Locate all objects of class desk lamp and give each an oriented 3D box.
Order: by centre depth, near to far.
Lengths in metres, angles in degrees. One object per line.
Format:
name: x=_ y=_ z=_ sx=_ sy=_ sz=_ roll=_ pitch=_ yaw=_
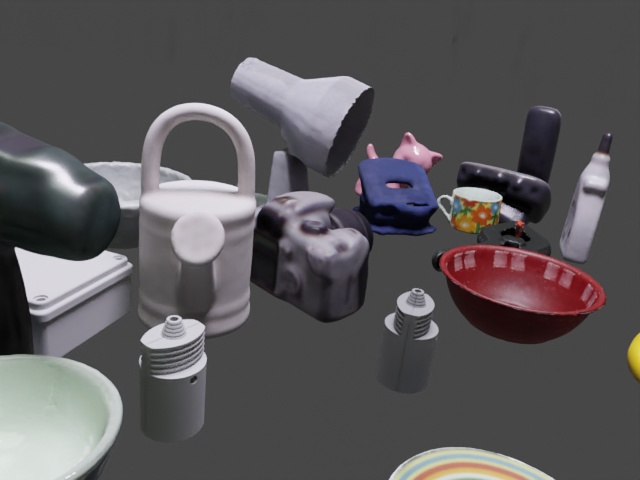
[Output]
desk lamp: x=-0.044 y=-0.115 z=0.734 sx=0.202 sy=0.213 sz=0.118 roll=14 pitch=22 yaw=18

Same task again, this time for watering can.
watering can: x=-0.102 y=-0.017 z=0.493 sx=0.101 sy=0.194 sz=0.172 roll=-8 pitch=25 yaw=-32

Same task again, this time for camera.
camera: x=0.006 y=0.002 z=0.605 sx=0.137 sy=0.101 sz=0.142 roll=-14 pitch=30 yaw=-43

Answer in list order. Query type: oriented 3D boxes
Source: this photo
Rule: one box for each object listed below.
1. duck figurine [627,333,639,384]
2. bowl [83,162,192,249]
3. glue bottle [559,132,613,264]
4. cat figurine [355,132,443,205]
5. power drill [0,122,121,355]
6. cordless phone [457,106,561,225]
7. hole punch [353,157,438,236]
duck figurine: x=0.321 y=0.089 z=0.502 sx=0.077 sy=0.086 sz=0.105 roll=10 pitch=22 yaw=9
bowl: x=-0.230 y=-0.035 z=0.663 sx=0.167 sy=0.075 sz=0.167 roll=6 pitch=21 yaw=-2
glue bottle: x=0.363 y=-0.058 z=0.770 sx=0.037 sy=0.173 sz=0.078 roll=13 pitch=22 yaw=15
cat figurine: x=0.128 y=-0.121 z=0.934 sx=0.127 sy=0.118 sz=0.067 roll=18 pitch=24 yaw=27
power drill: x=-0.242 y=0.008 z=0.364 sx=0.229 sy=0.208 sz=0.075 roll=9 pitch=21 yaw=5
cordless phone: x=0.297 y=-0.123 z=0.899 sx=0.147 sy=0.185 sz=0.094 roll=19 pitch=24 yaw=28
hole punch: x=0.110 y=-0.063 z=0.817 sx=0.109 sy=0.091 sz=0.101 roll=1 pitch=22 yaw=-15
